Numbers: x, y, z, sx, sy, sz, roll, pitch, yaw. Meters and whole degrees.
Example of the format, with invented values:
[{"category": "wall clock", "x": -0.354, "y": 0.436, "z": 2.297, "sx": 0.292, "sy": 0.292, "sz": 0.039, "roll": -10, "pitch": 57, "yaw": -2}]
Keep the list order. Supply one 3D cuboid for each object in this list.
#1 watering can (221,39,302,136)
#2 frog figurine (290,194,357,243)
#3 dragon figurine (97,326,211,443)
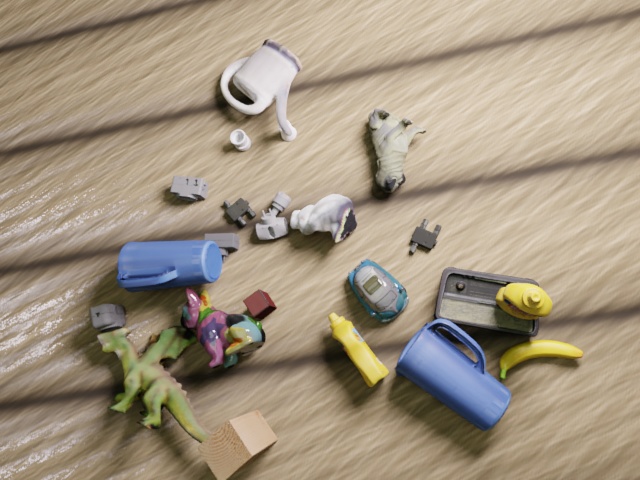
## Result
[{"category": "watering can", "x": -0.134, "y": -0.429, "z": 1.426, "sx": 0.352, "sy": 0.102, "sz": 0.225, "roll": 39, "pitch": 86, "yaw": 31}, {"category": "frog figurine", "x": 0.004, "y": -0.066, "z": 1.319, "sx": 0.160, "sy": 0.120, "sz": 0.140, "roll": 19, "pitch": 48, "yaw": 23}, {"category": "dragon figurine", "x": -0.392, "y": 0.334, "z": 1.296, "sx": 0.411, "sy": 0.120, "sz": 0.246, "roll": 16, "pitch": 72, "yaw": 13}]
